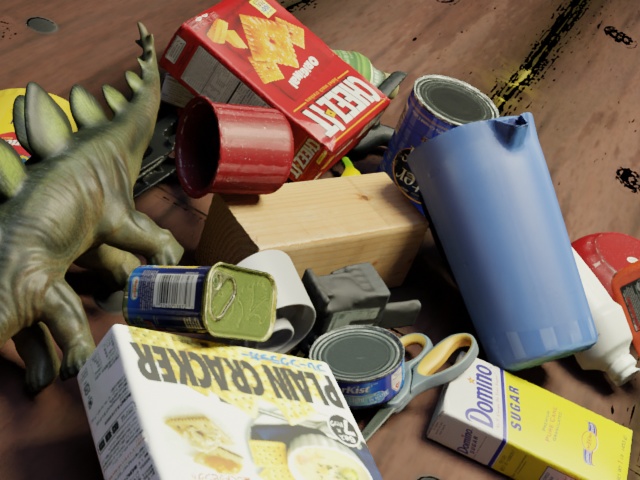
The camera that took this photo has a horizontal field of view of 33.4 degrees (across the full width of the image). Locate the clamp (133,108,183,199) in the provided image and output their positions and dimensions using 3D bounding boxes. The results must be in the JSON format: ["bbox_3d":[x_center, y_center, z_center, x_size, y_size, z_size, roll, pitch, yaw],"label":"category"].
[{"bbox_3d":[-0.132,-0.089,1.114,0.164,0.036,0.210,-4,27,2],"label":"clamp"}]

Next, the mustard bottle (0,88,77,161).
[{"bbox_3d":[-0.293,-0.074,1.029,0.096,0.058,0.191,15,37,-9],"label":"mustard bottle"}]

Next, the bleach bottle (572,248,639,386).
[{"bbox_3d":[0.241,0.052,1.133,0.067,0.103,0.251,-16,59,-37],"label":"bleach bottle"}]

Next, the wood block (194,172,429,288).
[{"bbox_3d":[-0.007,0.001,1.059,0.205,0.090,0.091,-9,46,-35],"label":"wood block"}]

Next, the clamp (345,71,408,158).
[{"bbox_3d":[0.064,-0.134,1.295,0.171,0.039,0.120,-24,72,-27],"label":"clamp"}]

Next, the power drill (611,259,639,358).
[{"bbox_3d":[0.401,0.089,1.137,0.187,0.057,0.184,3,61,-42],"label":"power drill"}]

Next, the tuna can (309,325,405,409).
[{"bbox_3d":[0.034,0.114,0.959,0.086,0.034,0.086,-4,29,2],"label":"tuna can"}]

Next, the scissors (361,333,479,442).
[{"bbox_3d":[0.059,0.139,0.972,0.201,0.016,0.096,-32,28,-26],"label":"scissors"}]

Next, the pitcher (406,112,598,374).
[{"bbox_3d":[0.180,0.007,1.063,0.149,0.145,0.243,13,58,-72],"label":"pitcher"}]

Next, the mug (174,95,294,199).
[{"bbox_3d":[-0.084,-0.086,0.989,0.081,0.093,0.117,0,14,-33],"label":"mug"}]

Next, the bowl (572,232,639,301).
[{"bbox_3d":[0.345,0.041,1.221,0.162,0.055,0.162,14,37,-11],"label":"bowl"}]

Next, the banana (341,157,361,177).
[{"bbox_3d":[-0.008,-0.041,1.159,0.070,0.037,0.197,27,33,31],"label":"banana"}]

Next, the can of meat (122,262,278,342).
[{"bbox_3d":[-0.096,0.049,0.859,0.084,0.057,0.102,1,-7,29],"label":"can of meat"}]

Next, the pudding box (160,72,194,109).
[{"bbox_3d":[-0.126,-0.169,1.241,0.113,0.039,0.090,19,22,-3],"label":"pudding box"}]

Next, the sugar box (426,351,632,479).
[{"bbox_3d":[0.193,0.177,0.977,0.176,0.048,0.093,26,36,3],"label":"sugar box"}]

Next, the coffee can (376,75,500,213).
[{"bbox_3d":[0.129,-0.101,1.214,0.102,0.140,0.103,14,37,-11],"label":"coffee can"}]

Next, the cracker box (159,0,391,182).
[{"bbox_3d":[-0.045,-0.177,1.186,0.214,0.072,0.164,41,39,4],"label":"cracker box"}]
